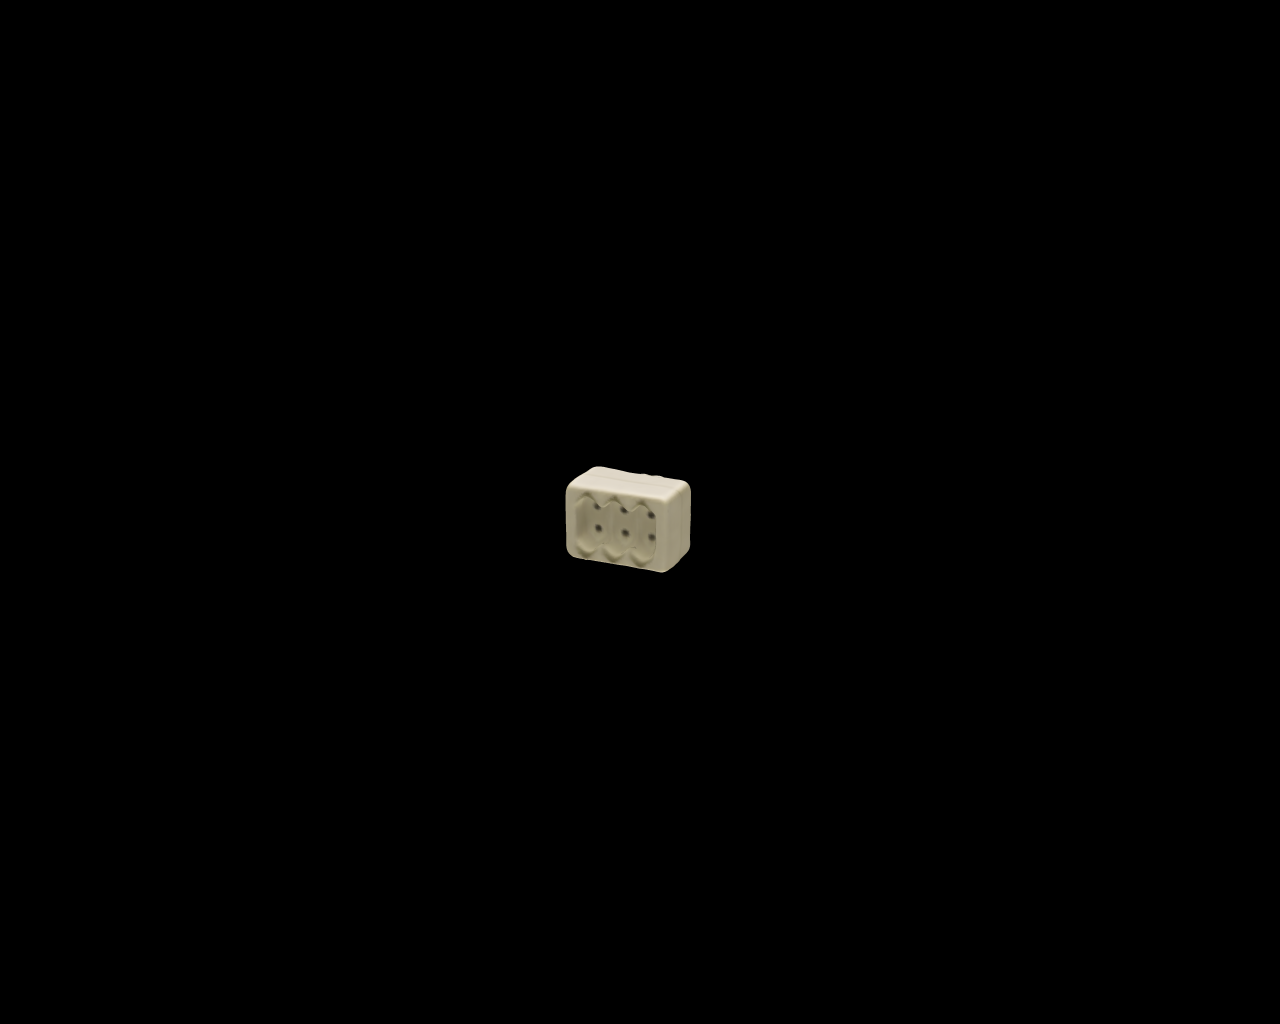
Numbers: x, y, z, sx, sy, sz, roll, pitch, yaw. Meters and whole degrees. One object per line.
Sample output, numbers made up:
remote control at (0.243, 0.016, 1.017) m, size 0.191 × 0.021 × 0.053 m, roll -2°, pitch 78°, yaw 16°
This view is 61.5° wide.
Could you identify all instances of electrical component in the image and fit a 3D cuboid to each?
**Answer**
electrical component at (0.001, -0.003, 0.650) m, size 0.066 × 0.047 × 0.077 m, roll 10°, pitch 24°, yaw 22°
